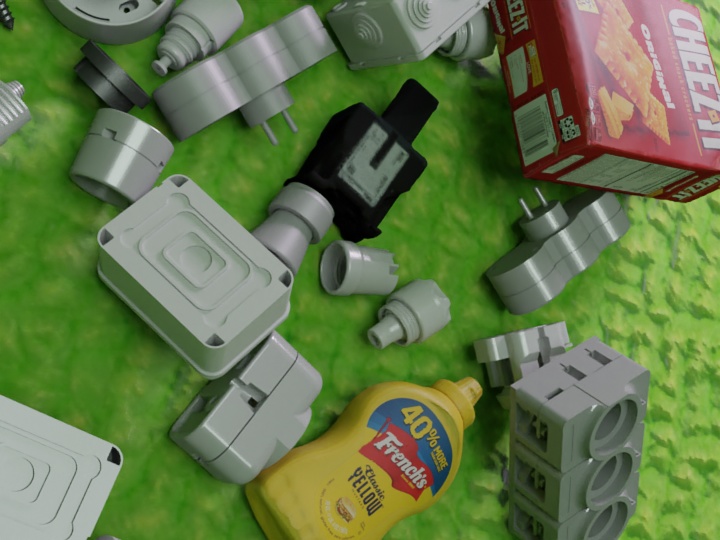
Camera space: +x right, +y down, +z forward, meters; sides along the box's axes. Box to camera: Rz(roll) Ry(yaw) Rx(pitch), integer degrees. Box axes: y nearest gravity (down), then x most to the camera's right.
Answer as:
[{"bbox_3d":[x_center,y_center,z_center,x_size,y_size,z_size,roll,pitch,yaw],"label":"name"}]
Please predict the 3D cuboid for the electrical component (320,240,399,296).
[{"bbox_3d":[0.000,0.000,0.786,0.046,0.040,0.040,6,81,-33],"label":"electrical component"}]

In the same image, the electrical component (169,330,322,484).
[{"bbox_3d":[-0.073,0.095,0.725,0.059,0.054,0.095,46,65,-17],"label":"electrical component"}]

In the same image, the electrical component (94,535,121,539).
[{"bbox_3d":[-0.151,0.207,0.655,0.051,0.080,0.080,30,71,-28],"label":"electrical component"}]

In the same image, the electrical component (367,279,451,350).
[{"bbox_3d":[0.034,0.036,0.798,0.062,0.043,0.043,-32,99,-27],"label":"electrical component"}]

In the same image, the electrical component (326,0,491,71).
[{"bbox_3d":[0.035,-0.195,0.796,0.100,0.100,0.048,-45,118,-25],"label":"electrical component"}]

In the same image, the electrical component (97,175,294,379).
[{"bbox_3d":[-0.106,0.006,0.693,0.113,0.057,0.078,42,63,12],"label":"electrical component"}]

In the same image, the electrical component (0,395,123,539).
[{"bbox_3d":[-0.211,0.121,0.645,0.113,0.057,0.078,29,71,-23],"label":"electrical component"}]

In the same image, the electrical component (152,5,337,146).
[{"bbox_3d":[-0.070,-0.124,0.755,0.138,0.052,0.073,-36,101,-27],"label":"electrical component"}]

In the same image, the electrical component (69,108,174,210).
[{"bbox_3d":[-0.157,-0.071,0.701,0.055,0.055,0.047,31,74,-22],"label":"electrical component"}]

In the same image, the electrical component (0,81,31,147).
[{"bbox_3d":[-0.241,-0.090,0.663,0.081,0.043,0.043,-46,105,-26],"label":"electrical component"}]

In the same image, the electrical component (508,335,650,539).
[{"bbox_3d":[0.165,0.140,0.805,0.089,0.062,0.150,-26,129,-28],"label":"electrical component"}]

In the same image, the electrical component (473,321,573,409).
[{"bbox_3d":[0.131,0.075,0.838,0.078,0.058,0.057,-10,86,-29],"label":"electrical component"}]

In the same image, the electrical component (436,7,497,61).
[{"bbox_3d":[0.076,-0.186,0.848,0.062,0.043,0.043,-11,89,-29],"label":"electrical component"}]

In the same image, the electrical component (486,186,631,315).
[{"bbox_3d":[0.153,-0.032,0.865,0.138,0.052,0.073,-38,102,-27],"label":"electrical component"}]

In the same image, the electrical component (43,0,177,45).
[{"bbox_3d":[-0.167,-0.203,0.719,0.099,0.064,0.099,0,90,-17],"label":"electrical component"}]

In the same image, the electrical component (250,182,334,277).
[{"bbox_3d":[-0.050,-0.028,0.759,0.045,0.045,0.055,42,66,-18],"label":"electrical component"}]

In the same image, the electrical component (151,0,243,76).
[{"bbox_3d":[-0.115,-0.164,0.743,0.040,0.040,0.078,45,65,-17],"label":"electrical component"}]
